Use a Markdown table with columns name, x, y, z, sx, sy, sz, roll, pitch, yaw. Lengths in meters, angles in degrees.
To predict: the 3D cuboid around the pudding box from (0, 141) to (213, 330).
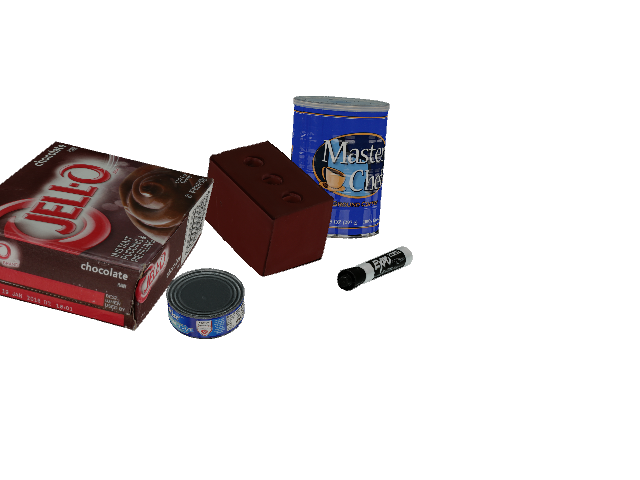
| name | x | y | z | sx | sy | sz | roll | pitch | yaw |
| --- | --- | --- | --- | --- | --- | --- | --- | --- | --- |
| pudding box | -0.111 | -0.006 | 0.518 | 0.090 | 0.039 | 0.113 | 14 | 24 | 5 |

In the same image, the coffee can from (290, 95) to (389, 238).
| name | x | y | z | sx | sy | sz | roll | pitch | yaw |
| --- | --- | --- | --- | --- | --- | --- | --- | --- | --- |
| coffee can | 0.018 | -0.081 | 1.149 | 0.103 | 0.140 | 0.103 | 4 | 12 | -1 |

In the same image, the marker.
| name | x | y | z | sx | sy | sz | roll | pitch | yaw |
| --- | --- | --- | --- | --- | --- | --- | --- | --- | --- |
| marker | 0.049 | 0.025 | 0.948 | 0.020 | 0.020 | 0.120 | 0 | 10 | 30 |

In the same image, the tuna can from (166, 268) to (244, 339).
| name | x | y | z | sx | sy | sz | roll | pitch | yaw |
| --- | --- | --- | --- | --- | --- | --- | --- | --- | --- |
| tuna can | -0.126 | 0.070 | 1.176 | 0.086 | 0.034 | 0.086 | 1 | 36 | -1 |

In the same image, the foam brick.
| name | x | y | z | sx | sy | sz | roll | pitch | yaw |
| --- | --- | --- | --- | --- | --- | --- | --- | --- | --- |
| foam brick | -0.037 | -0.022 | 0.726 | 0.052 | 0.051 | 0.078 | -18 | 47 | -37 |
